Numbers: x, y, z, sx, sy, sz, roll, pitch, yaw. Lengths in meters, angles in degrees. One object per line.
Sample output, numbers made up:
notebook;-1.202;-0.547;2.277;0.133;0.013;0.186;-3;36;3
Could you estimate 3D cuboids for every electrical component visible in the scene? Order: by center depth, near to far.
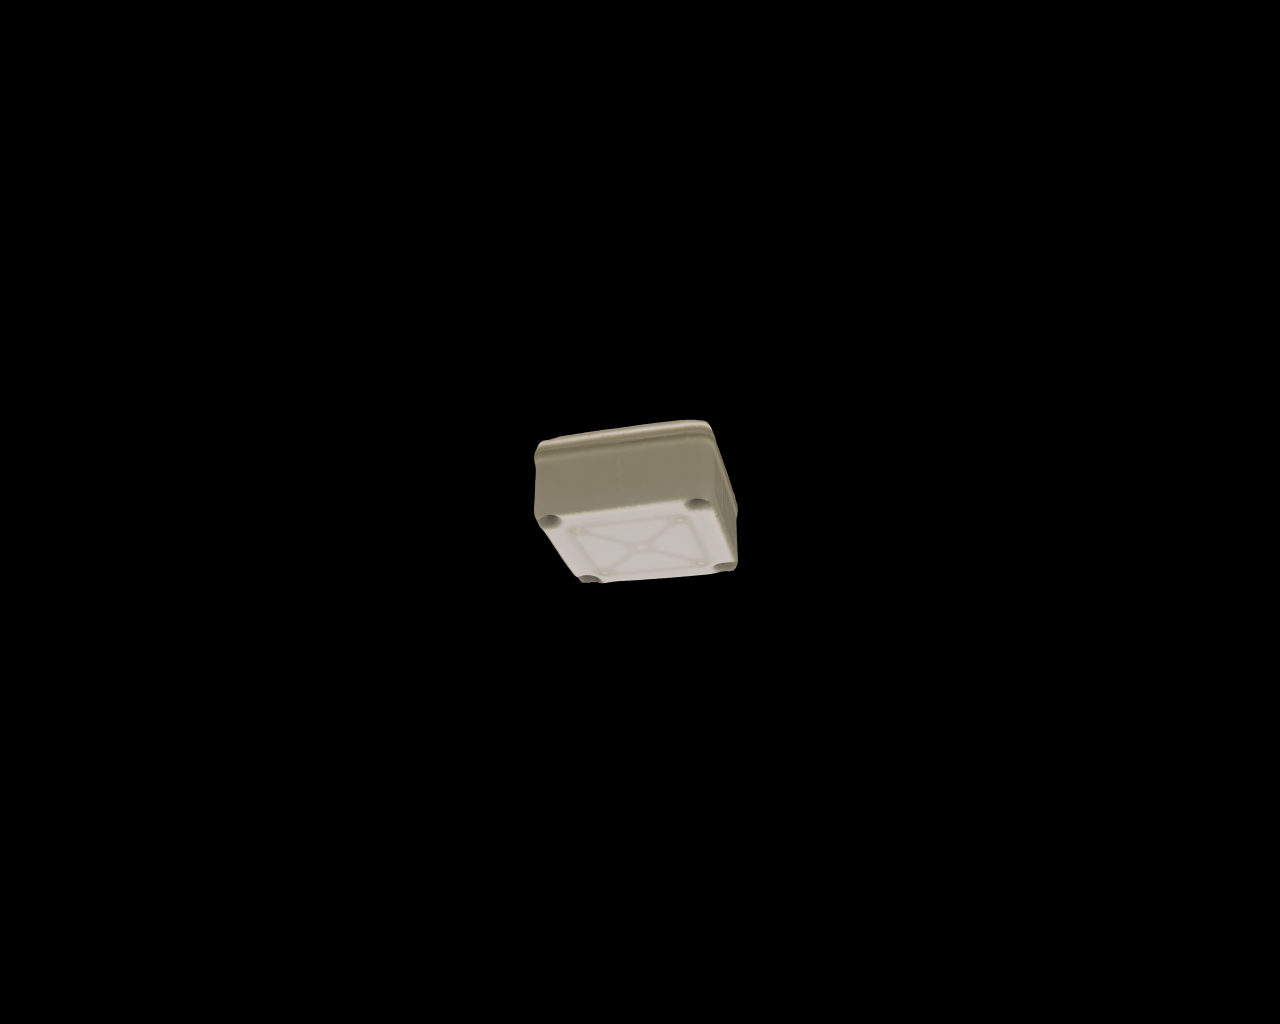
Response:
electrical component;0.001;-0.003;0.650;0.109;0.056;0.108;-6;-28;12
